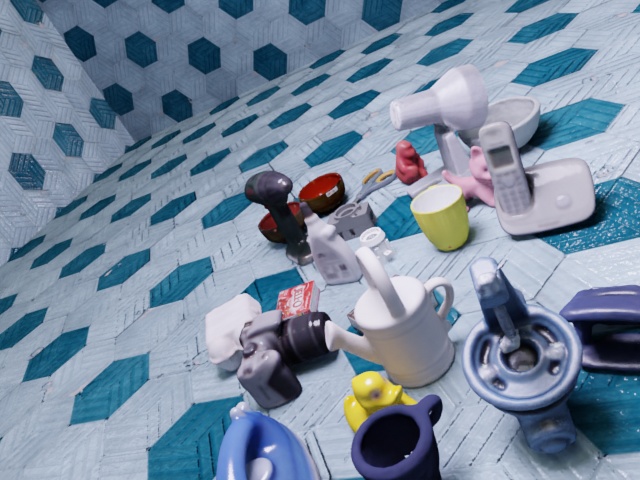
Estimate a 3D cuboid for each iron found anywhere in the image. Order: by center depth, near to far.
[{"bbox_3d":[-0.076,0.272,0.666,0.118,0.142,0.258,-26,26,7],"label":"iron"}]

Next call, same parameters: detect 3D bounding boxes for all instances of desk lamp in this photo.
[{"bbox_3d":[0.236,-0.204,1.106,0.203,0.214,0.117,-31,26,-2],"label":"desk lamp"}]

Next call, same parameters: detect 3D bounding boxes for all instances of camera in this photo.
[{"bbox_3d":[-0.051,0.162,0.881,0.136,0.101,0.143,-22,27,16],"label":"camera"}]

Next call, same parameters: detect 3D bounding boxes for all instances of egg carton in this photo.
[{"bbox_3d":[-0.148,0.161,1.018,0.107,0.069,0.150,-30,26,1],"label":"egg carton"}]

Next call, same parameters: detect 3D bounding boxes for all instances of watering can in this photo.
[{"bbox_3d":[0.090,0.097,0.747,0.173,0.194,0.100,-40,28,-19],"label":"watering can"}]

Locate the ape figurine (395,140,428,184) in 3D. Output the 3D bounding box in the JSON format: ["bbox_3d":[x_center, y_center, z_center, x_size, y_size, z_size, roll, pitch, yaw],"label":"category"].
[{"bbox_3d":[0.191,-0.172,1.234,0.075,0.092,0.078,-3,37,43],"label":"ape figurine"}]

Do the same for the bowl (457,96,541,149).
[{"bbox_3d":[0.368,-0.218,1.154,0.167,0.075,0.167,-24,27,13],"label":"bowl"}]

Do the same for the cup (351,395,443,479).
[{"bbox_3d":[0.100,0.230,0.613,0.118,0.095,0.091,-41,28,-21],"label":"cup"}]

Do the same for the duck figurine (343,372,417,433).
[{"bbox_3d":[0.068,0.199,0.711,0.104,0.086,0.078,-7,34,38],"label":"duck figurine"}]

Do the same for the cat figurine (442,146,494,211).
[{"bbox_3d":[0.281,-0.118,1.018,0.127,0.118,0.067,-15,30,29],"label":"cat figurine"}]

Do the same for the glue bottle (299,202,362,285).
[{"bbox_3d":[0.009,0.004,1.017,0.078,0.173,0.037,-10,33,35],"label":"glue bottle"}]

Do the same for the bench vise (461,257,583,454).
[{"bbox_3d":[0.192,0.092,0.621,0.121,0.220,0.207,-30,26,0],"label":"bench vise"}]

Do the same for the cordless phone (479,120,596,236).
[{"bbox_3d":[0.326,-0.104,0.870,0.147,0.185,0.094,-15,30,28],"label":"cordless phone"}]

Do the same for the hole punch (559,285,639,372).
[{"bbox_3d":[0.332,0.083,0.641,0.108,0.091,0.101,-7,34,39],"label":"hole punch"}]

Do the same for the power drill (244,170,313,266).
[{"bbox_3d":[-0.071,-0.054,1.161,0.076,0.209,0.228,-38,27,-16],"label":"power drill"}]
